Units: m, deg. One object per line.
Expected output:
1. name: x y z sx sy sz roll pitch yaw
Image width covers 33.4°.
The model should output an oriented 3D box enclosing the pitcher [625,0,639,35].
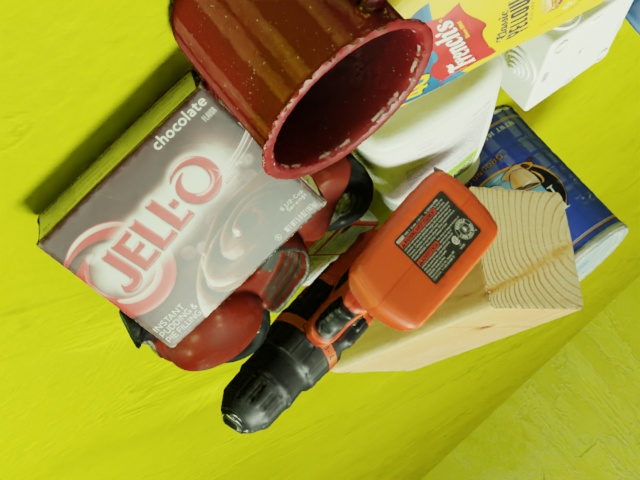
1. pitcher: 0.304 -0.233 0.711 0.243 0.149 0.144 -50 175 37

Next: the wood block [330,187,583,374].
1. wood block: 0.092 0.038 0.825 0.090 0.090 0.206 3 161 -32

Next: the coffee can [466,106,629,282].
1. coffee can: 0.167 -0.026 0.881 0.102 0.140 0.103 -36 162 -14

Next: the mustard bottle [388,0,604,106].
1. mustard bottle: 0.058 -0.115 0.544 0.191 0.058 0.096 -28 158 -4

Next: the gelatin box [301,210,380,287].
1. gelatin box: -0.005 0.001 0.780 0.073 0.030 0.089 -45 162 18

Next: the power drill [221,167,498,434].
1. power drill: 0.020 0.041 0.683 0.184 0.057 0.188 -49 -175 -28

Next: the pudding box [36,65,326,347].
1. pudding box: -0.069 -0.014 0.524 0.113 0.039 0.090 -44 120 7

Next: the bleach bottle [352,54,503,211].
1. bleach bottle: 0.063 -0.063 0.714 0.102 0.068 0.251 -31 165 -3

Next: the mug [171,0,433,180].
1. mug: -0.007 -0.094 0.460 0.093 0.081 0.117 -24 157 -40
